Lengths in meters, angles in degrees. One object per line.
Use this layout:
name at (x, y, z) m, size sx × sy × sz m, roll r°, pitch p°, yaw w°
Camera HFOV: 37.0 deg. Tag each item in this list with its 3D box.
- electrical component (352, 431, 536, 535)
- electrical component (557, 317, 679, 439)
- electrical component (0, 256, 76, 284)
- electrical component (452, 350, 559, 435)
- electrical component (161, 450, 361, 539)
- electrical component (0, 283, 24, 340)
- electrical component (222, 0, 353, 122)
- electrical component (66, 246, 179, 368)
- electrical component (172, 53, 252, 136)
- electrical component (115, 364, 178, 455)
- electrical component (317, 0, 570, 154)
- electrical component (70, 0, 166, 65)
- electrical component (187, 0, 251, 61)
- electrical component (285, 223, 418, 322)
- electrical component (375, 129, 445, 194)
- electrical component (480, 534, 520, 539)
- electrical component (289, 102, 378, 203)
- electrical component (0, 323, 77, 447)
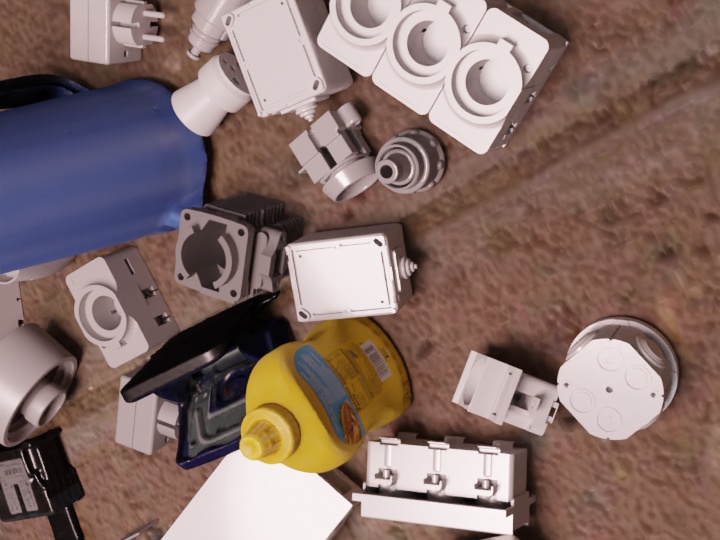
electrical component at (0.066, 0.162, 0.830) m, size 0.121 × 0.079 × 0.063 m, roll 1°, pitch 88°, yaw 25°
electrical component at (0.183, 0.077, 0.764) m, size 0.080 × 0.051 × 0.080 m, roll 6°, pitch 106°, yaw 24°
electrical component at (-0.307, -0.020, 0.955) m, size 0.079 × 0.077 × 0.043 m, roll 9°, pitch 107°, yaw 23°
electrical component at (0.109, 0.092, 0.791) m, size 0.064 × 0.081 × 0.042 m, roll 22°, pitch 89°, yaw -10°
electrical component at (-0.095, 0.227, 0.902) m, size 0.105 × 0.060 × 0.186 m, roll 39°, pitch 97°, yaw 12°
electrical component at (-0.356, 0.032, 1.007) m, size 0.056 × 0.050 × 0.089 m, roll 2°, pitch 104°, yaw 25°
electrical component at (-0.049, -0.158, 0.808) m, size 0.062 × 0.061 × 0.096 m, roll -18°, pitch 95°, yaw 27°
electrical component at (-0.209, 0.033, 0.934) m, size 0.050 × 0.056 × 0.089 m, roll -27°, pitch 91°, yaw 28°
electrical component at (-0.115, -0.139, 0.853) m, size 0.055 × 0.045 × 0.045 m, roll -36°, pitch 87°, yaw 27°
electrical component at (-0.168, 0.126, 0.944) m, size 0.077 × 0.047 × 0.065 m, roll 16°, pitch 109°, yaw 21°
electrical component at (0.056, -0.160, 0.757) m, size 0.150 × 0.062 × 0.089 m, roll 36°, pitch 115°, yaw 13°
electrical component at (-0.190, -0.201, 0.872) m, size 0.077 × 0.047 × 0.065 m, roll 12°, pitch 109°, yaw 22°
electrical component at (-0.111, -0.198, 0.839) m, size 0.040 × 0.040 × 0.078 m, roll 43°, pitch 117°, yaw 10°
electrical component at (0.000, 0.000, 0.829) m, size 0.096 × 0.061 × 0.061 m, roll -6°, pitch 100°, yaw 18°
electrical component at (0.032, -0.077, 0.790) m, size 0.048 × 0.062 × 0.048 m, roll 7°, pitch 106°, yaw 24°
electrical component at (0.100, 0.245, 0.825) m, size 0.100 × 0.048 × 0.100 m, roll -20°, pitch 137°, yaw 28°
electrical component at (-0.016, -0.085, 0.820) m, size 0.066 × 0.048 × 0.055 m, roll -37°, pitch 78°, yaw 28°
electrical component at (-0.302, 0.109, 0.972) m, size 0.060 × 0.108 × 0.108 m, roll 34°, pitch 115°, yaw 8°
